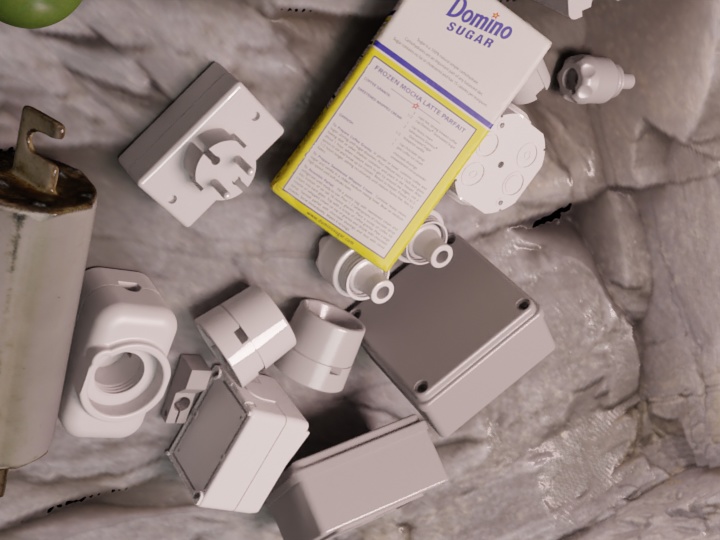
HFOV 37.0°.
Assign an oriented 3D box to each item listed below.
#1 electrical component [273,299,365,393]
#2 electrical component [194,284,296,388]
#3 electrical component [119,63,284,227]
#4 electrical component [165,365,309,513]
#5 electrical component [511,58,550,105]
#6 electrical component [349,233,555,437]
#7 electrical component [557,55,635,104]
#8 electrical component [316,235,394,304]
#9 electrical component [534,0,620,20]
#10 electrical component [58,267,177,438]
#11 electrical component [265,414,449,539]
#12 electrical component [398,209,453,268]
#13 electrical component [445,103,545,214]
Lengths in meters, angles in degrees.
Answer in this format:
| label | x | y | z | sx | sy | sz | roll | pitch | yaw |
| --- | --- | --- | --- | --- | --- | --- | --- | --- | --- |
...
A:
| label | x | y | z | sx | sy | sz | roll | pitch | yaw |
| --- | --- | --- | --- | --- | --- | --- | --- | --- | --- |
| electrical component | -0.028 | 0.052 | 0.755 | 0.055 | 0.055 | 0.047 | 14 | 107 | -39 |
| electrical component | -0.075 | 0.042 | 0.717 | 0.047 | 0.055 | 0.055 | -35 | 132 | -14 |
| electrical component | -0.085 | -0.065 | 0.623 | 0.083 | 0.076 | 0.047 | -45 | 133 | 0 |
| electrical component | -0.087 | 0.125 | 0.757 | 0.061 | 0.062 | 0.096 | 19 | 107 | -40 |
| electrical component | 0.106 | -0.139 | 0.727 | 0.040 | 0.040 | 0.046 | -43 | 139 | -2 |
| electrical component | 0.064 | 0.044 | 0.773 | 0.109 | 0.108 | 0.056 | -38 | 136 | -6 |
| electrical component | 0.174 | -0.137 | 0.777 | 0.061 | 0.035 | 0.035 | -5 | 122 | -34 |
| electrical component | 0.000 | 0.000 | 0.732 | 0.043 | 0.062 | 0.043 | -18 | 128 | -24 |
| electrical component | 0.133 | -0.215 | 0.683 | 0.050 | 0.056 | 0.089 | -26 | 130 | -17 |
| electrical component | -0.155 | 0.055 | 0.667 | 0.054 | 0.059 | 0.095 | 8 | 114 | -37 |
| electrical component | -0.005 | 0.162 | 0.806 | 0.109 | 0.056 | 0.108 | -18 | 165 | -23 |
| electrical component | 0.040 | -0.024 | 0.743 | 0.048 | 0.062 | 0.048 | -17 | 127 | -24 |
| electrical component | 0.083 | -0.083 | 0.741 | 0.080 | 0.051 | 0.080 | -17 | 127 | -24 |
